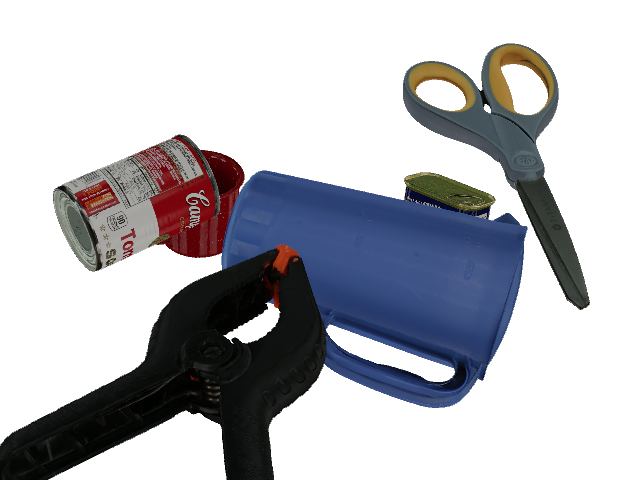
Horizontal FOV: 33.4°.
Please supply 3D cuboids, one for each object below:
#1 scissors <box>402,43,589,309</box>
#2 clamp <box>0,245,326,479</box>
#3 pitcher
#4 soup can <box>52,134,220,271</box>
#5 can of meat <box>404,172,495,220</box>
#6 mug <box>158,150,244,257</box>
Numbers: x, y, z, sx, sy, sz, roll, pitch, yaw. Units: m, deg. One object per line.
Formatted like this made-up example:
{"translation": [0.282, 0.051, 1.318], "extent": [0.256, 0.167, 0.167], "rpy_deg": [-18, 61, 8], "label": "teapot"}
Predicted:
{"translation": [0.087, -0.043, 0.556], "extent": [0.096, 0.016, 0.201], "rpy_deg": [4, 44, 6], "label": "scissors"}
{"translation": [-0.039, 0.066, 0.455], "extent": [0.120, 0.039, 0.171], "rpy_deg": [26, 48, 19], "label": "clamp"}
{"translation": [0.042, 0.030, 0.896], "extent": [0.243, 0.145, 0.149], "rpy_deg": [16, 18, 10], "label": "pitcher"}
{"translation": [-0.134, -0.028, 0.776], "extent": [0.102, 0.068, 0.069], "rpy_deg": [-27, 12, -26], "label": "soup can"}
{"translation": [0.136, -0.019, 1.183], "extent": [0.102, 0.084, 0.057], "rpy_deg": [25, 29, 37], "label": "can of meat"}
{"translation": [-0.136, -0.031, 1.111], "extent": [0.117, 0.081, 0.093], "rpy_deg": [-28, 49, -36], "label": "mug"}
